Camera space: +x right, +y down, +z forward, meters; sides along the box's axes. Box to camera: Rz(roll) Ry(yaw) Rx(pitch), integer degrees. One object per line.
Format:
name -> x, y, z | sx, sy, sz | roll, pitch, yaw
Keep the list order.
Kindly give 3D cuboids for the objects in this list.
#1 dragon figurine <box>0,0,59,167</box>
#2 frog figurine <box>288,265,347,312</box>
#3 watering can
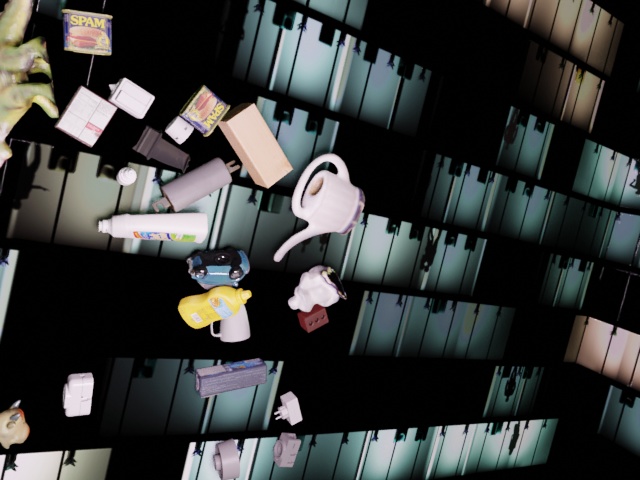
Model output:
dragon figurine -> -0.672, -0.345, 1.040 | 0.244, 0.124, 0.403 | -10, 112, -20
frog figurine -> -0.017, 0.156, 1.558 | 0.158, 0.126, 0.135 | -32, 131, 19
watering can -> 0.005, -0.076, 1.502 | 0.222, 0.104, 0.348 | 23, 88, -32
